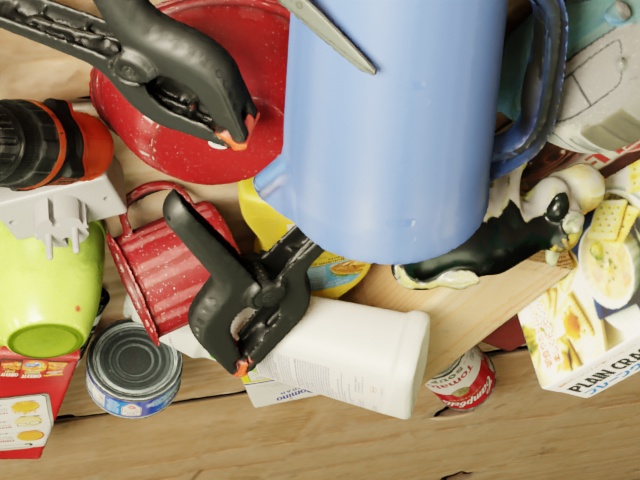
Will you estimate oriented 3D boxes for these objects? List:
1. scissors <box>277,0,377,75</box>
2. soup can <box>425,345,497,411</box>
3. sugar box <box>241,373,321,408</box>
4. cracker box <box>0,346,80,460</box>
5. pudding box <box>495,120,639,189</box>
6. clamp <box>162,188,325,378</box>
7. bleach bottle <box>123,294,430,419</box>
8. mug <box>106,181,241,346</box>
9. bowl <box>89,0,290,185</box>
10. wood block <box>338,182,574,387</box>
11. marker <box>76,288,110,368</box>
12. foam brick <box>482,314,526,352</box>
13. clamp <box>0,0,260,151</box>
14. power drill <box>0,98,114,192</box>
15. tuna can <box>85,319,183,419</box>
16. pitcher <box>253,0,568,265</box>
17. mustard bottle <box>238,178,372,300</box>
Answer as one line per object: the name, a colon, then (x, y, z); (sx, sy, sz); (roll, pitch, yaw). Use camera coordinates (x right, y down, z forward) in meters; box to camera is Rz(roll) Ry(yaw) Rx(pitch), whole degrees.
scissors: (-0.062, -0.146, 0.536); (0.096, 0.016, 0.201); (-21, 114, 45)
soup can: (0.132, 0.125, 1.080); (0.069, 0.068, 0.102); (-22, 146, 16)
sugar box: (-0.035, 0.101, 1.007); (0.093, 0.048, 0.176); (-12, 152, 0)
cracker box: (-0.307, 0.118, 0.917); (0.164, 0.072, 0.214); (5, 145, -22)
pudding box: (0.200, -0.079, 0.805); (0.114, 0.039, 0.089); (-30, 143, 28)
clamp: (-0.051, 0.025, 0.746); (0.164, 0.036, 0.210); (-6, 139, -32)
bleach bottle: (-0.040, 0.075, 0.864); (0.251, 0.068, 0.102); (13, 149, 11)
mug: (-0.109, 0.011, 0.802); (0.081, 0.093, 0.117); (-25, 106, -14)
bowl: (-0.067, -0.084, 0.694); (0.162, 0.055, 0.162); (-8, 148, -5)
wood block: (0.104, 0.035, 0.906); (0.090, 0.091, 0.206); (11, 142, -31)
marker: (-0.206, 0.077, 0.936); (0.020, 0.020, 0.121); (4, 144, -25)
foam brick: (0.166, 0.052, 0.966); (0.052, 0.078, 0.051); (20, 137, -41)
clamp: (-0.111, -0.107, 0.599); (0.120, 0.039, 0.171); (-4, 140, 48)
power drill: (-0.234, -0.040, 0.639); (0.188, 0.057, 0.184); (-12, 180, 10)
tuna can: (-0.164, 0.113, 0.943); (0.086, 0.086, 0.034); (-2, 144, -15)
pitcher: (0.053, -0.115, 0.594); (0.145, 0.149, 0.243); (25, 139, 21)
mustard bottle: (-0.006, 0.001, 0.844); (0.096, 0.058, 0.191); (-9, 148, 0)
